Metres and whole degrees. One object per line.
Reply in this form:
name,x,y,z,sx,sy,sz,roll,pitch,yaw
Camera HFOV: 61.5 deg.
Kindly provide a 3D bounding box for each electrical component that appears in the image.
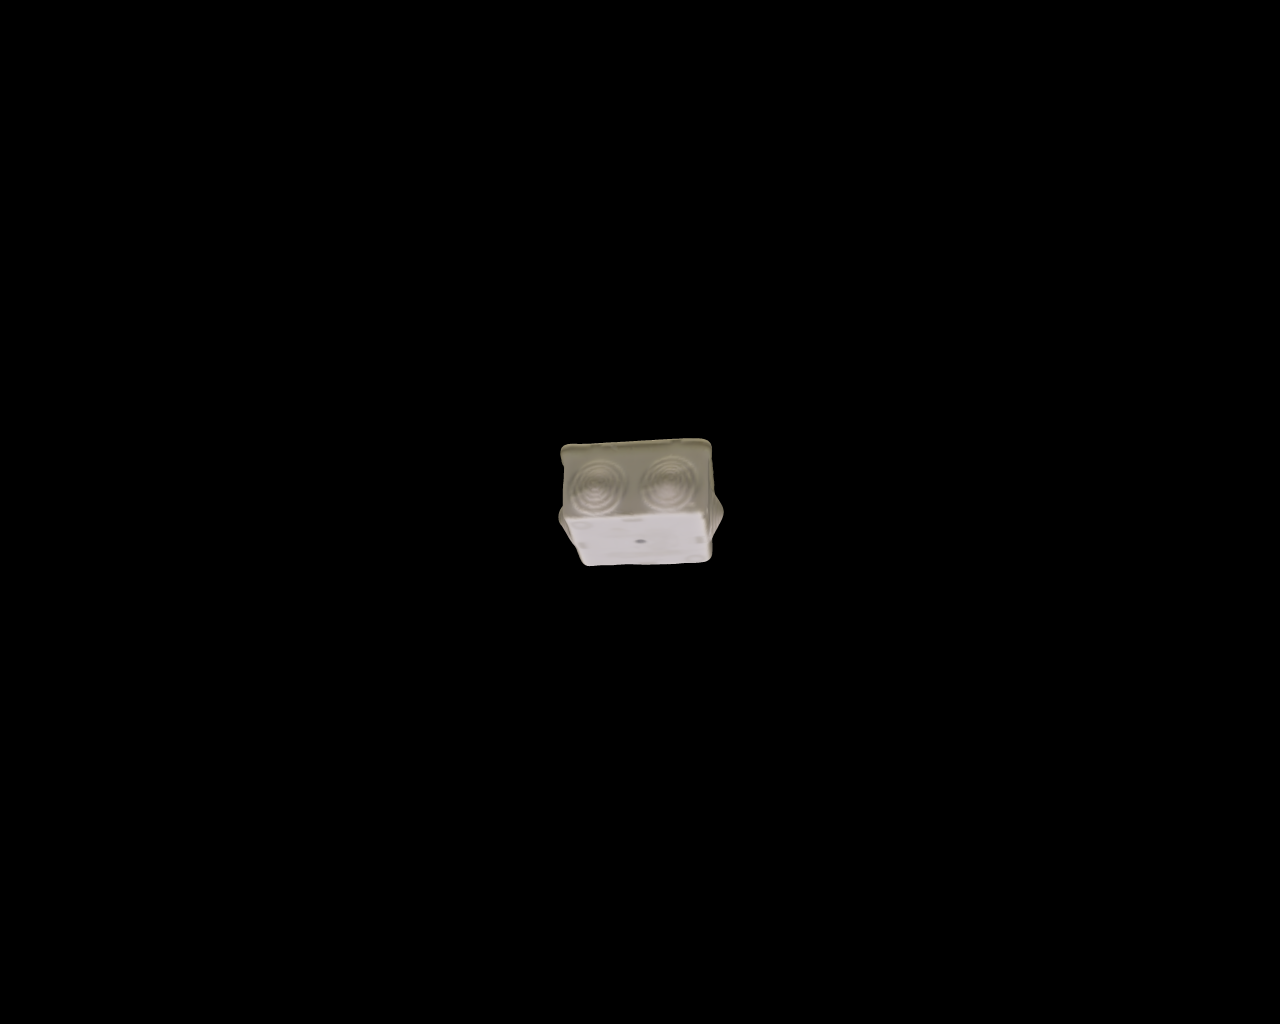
electrical component,0.001,-0.003,0.650,0.100,0.048,0.099,-2,-23,5
